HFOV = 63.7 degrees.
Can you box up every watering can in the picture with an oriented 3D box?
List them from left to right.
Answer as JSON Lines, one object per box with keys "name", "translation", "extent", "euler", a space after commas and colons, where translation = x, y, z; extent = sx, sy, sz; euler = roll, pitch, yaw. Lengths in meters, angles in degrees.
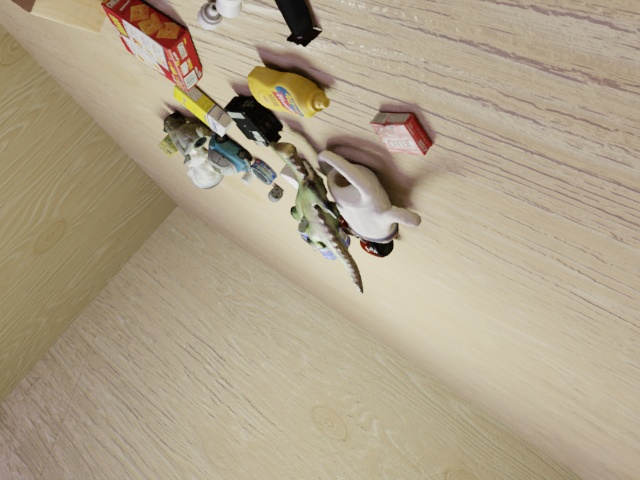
{"name": "watering can", "translation": [0.110, -0.070, 1.096], "extent": [0.353, 0.104, 0.220], "euler": [44, -7, 42]}

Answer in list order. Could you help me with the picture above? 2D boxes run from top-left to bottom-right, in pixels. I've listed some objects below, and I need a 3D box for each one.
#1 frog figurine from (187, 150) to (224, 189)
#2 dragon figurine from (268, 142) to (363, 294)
{"name": "frog figurine", "translation": [-0.436, -0.273, 1.922], "extent": [0.137, 0.126, 0.156], "euler": [-4, -42, 20]}
{"name": "dragon figurine", "translation": [0.004, -0.061, 1.203], "extent": [0.122, 0.413, 0.240], "euler": [-32, -10, -3]}
